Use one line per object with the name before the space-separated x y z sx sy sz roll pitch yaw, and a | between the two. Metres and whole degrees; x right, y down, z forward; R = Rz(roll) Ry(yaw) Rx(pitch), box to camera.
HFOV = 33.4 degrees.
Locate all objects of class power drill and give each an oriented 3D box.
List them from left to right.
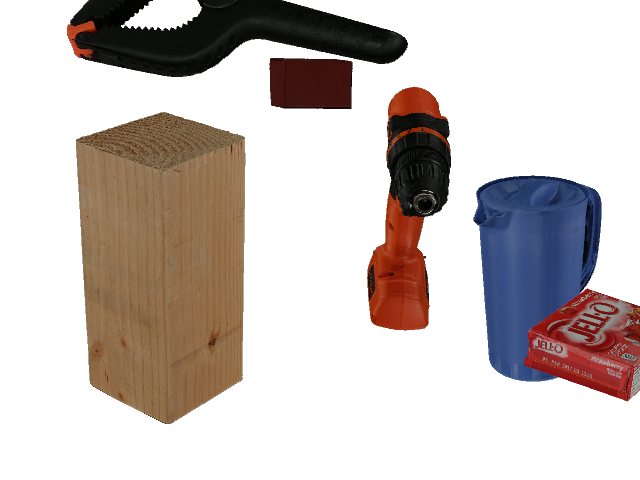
power drill | 0.078 -0.018 0.921 0.057 0.188 0.184 6 32 0

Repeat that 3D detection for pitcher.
pitcher | 0.273 0.045 1.334 0.149 0.243 0.145 1 22 14

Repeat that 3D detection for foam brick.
foam brick | -0.010 -0.167 1.135 0.078 0.051 0.053 -2 12 -19

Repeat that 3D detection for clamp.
clamp | -0.057 -0.153 0.691 0.210 0.164 0.036 -26 -17 -9

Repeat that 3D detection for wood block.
wood block | -0.118 0.020 0.807 0.090 0.206 0.090 20 30 33

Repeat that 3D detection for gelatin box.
gelatin box | 0.188 0.067 0.705 0.073 0.030 0.089 19 27 35
